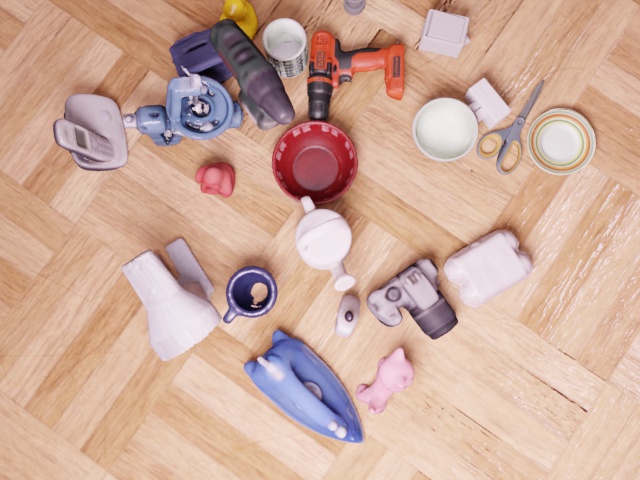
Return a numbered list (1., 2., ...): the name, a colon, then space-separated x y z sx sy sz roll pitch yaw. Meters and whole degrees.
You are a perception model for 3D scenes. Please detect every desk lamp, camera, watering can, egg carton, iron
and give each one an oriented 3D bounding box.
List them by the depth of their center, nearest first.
1. desk lamp: -0.256 0.096 0.989 0.118 0.213 0.203 -33 84 -2
2. iron: -0.016 0.278 1.002 0.258 0.141 0.119 41 86 5
3. watering can: 0.011 0.003 1.005 0.173 0.194 0.101 43 86 5
4. camera: 0.175 0.120 1.037 0.143 0.101 0.137 -36 84 -3
5. egg carton: 0.310 0.051 1.058 0.150 0.069 0.107 -32 84 -3

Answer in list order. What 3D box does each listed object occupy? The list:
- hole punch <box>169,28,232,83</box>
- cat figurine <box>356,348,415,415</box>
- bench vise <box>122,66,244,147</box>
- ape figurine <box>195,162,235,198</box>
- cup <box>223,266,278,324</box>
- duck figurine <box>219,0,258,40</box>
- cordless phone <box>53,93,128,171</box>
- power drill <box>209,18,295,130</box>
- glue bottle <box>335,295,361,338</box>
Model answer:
1. hole punch: -0.232 -0.353 1.100 0.108 0.091 0.101 -25 84 -2
2. cat figurine: 0.121 0.254 1.014 0.067 0.118 0.128 36 86 5
3. bench vise: -0.250 -0.225 1.021 0.207 0.220 0.121 -27 84 -2
4. ape figurine: -0.195 -0.115 1.072 0.076 0.092 0.078 -42 85 -3
5. cup: -0.127 0.106 1.046 0.091 0.095 0.118 41 86 5
6. duck figurine: -0.163 -0.431 1.110 0.077 0.086 0.105 9 84 2
7. cordless phone: -0.427 -0.208 1.039 0.094 0.185 0.147 -14 84 0
8. power drill: -0.109 -0.276 1.030 0.075 0.208 0.229 -36 84 -3
9. glue bottle: 0.049 0.134 1.001 0.037 0.173 0.078 14 84 3
